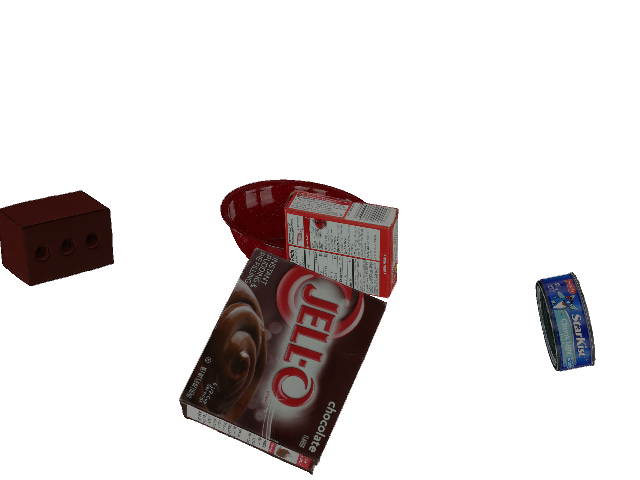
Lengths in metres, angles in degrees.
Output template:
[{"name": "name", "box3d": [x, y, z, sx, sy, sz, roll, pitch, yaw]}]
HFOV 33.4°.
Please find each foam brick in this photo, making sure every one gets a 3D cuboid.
[{"name": "foam brick", "box3d": [-0.218, -0.003, 0.880, 0.078, 0.053, 0.051, -17, 31, -34]}]

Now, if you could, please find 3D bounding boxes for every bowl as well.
[{"name": "bowl", "box3d": [-0.024, -0.005, 1.094, 0.162, 0.055, 0.162, 6, 28, -3]}]

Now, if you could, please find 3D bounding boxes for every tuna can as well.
[{"name": "tuna can", "box3d": [0.219, 0.073, 0.958, 0.034, 0.086, 0.086, -12, -1, 5]}]

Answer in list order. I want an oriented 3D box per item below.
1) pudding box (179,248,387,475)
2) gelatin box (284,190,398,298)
[{"name": "pudding box", "box3d": [-0.022, 0.072, 0.649, 0.090, 0.113, 0.039, 22, -24, 6]}, {"name": "gelatin box", "box3d": [0.016, 0.003, 0.849, 0.089, 0.073, 0.030, 11, 40, 15]}]
